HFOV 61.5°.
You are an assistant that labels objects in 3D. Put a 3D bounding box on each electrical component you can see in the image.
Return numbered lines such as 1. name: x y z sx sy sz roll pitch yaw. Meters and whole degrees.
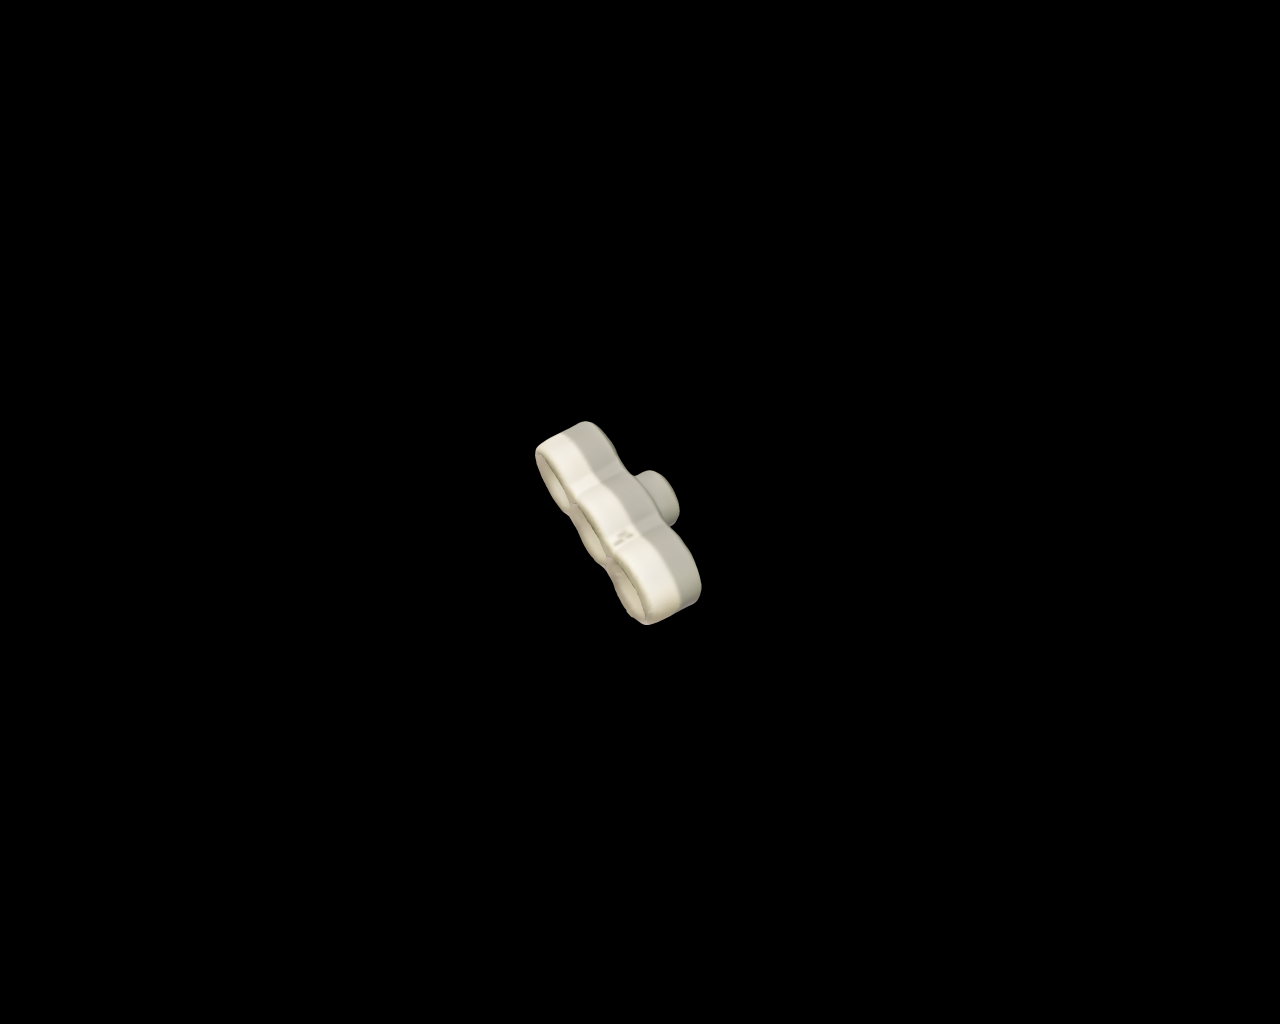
1. electrical component: 0.001 -0.003 0.650 0.074 0.138 0.052 -28 -28 -16
